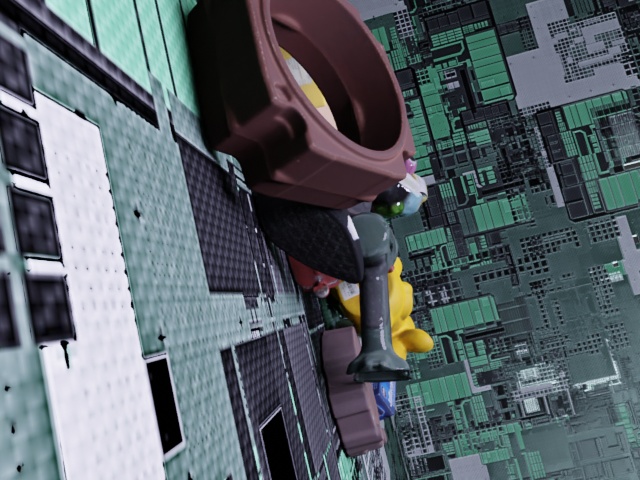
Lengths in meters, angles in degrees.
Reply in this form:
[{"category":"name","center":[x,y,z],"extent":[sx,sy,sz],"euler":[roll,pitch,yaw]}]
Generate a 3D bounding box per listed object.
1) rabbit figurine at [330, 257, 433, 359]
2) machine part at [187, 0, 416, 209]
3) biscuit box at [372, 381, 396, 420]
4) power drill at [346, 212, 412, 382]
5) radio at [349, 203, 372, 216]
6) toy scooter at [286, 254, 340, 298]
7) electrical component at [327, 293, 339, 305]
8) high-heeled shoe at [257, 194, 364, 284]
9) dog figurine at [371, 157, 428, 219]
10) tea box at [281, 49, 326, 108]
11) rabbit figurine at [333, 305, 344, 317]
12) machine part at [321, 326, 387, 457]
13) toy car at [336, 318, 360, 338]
[{"category":"rabbit figurine","center":[0.114,0.124,0.858],"extent":[0.162,0.122,0.173],"euler":[56,-2,43]},{"category":"machine part","center":[-0.008,-0.137,0.485],"extent":[0.201,0.087,0.201],"euler":[8,64,-48]},{"category":"biscuit box","center":[0.107,0.251,1.023],"extent":[0.059,0.063,0.203],"euler":[55,23,-20]},{"category":"power drill","center":[0.075,0.075,0.689],"extent":[0.231,0.086,0.207],"euler":[61,31,-68]},{"category":"radio","center":[0.052,-0.140,0.959],"extent":[0.131,0.073,0.229],"euler":[-12,-117,64]},{"category":"toy scooter","center":[-0.003,0.010,0.695],"extent":[0.183,0.075,0.135],"euler":[34,42,-77]},{"category":"electrical component","center":[0.038,0.074,0.922],"extent":[0.048,0.075,0.119],"euler":[-100,-157,-57]},{"category":"high-heeled shoe","center":[-0.018,-0.075,0.578],"extent":[0.248,0.086,0.145],"euler":[53,33,-27]},{"category":"dog figurine","center":[0.095,-0.071,1.032],"extent":[0.219,0.108,0.192],"euler":[-52,-150,35]},{"category":"tea box","center":[-0.059,-0.231,0.633],"extent":[0.169,0.098,0.068],"euler":[72,7,-46]},{"category":"rabbit figurine","center":[0.065,0.043,1.034],"extent":[0.170,0.159,0.121],"euler":[61,13,11]},{"category":"machine part","center":[0.047,0.213,0.773],"extent":[0.179,0.056,0.179],"euler":[-17,91,-85]},{"category":"toy car","center":[0.059,0.178,0.974],"extent":[0.201,0.056,0.073],"euler":[60,23,-81]}]
